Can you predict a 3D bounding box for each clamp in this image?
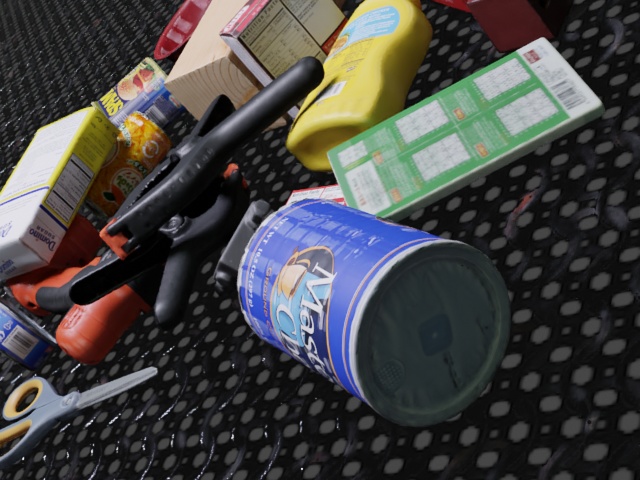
[{"bbox_3d":[-0.100,-0.066,0.862,0.209,0.036,0.165,-47,18,-19],"label":"clamp"},{"bbox_3d":[-0.107,0.006,0.841,0.120,0.039,0.171,24,61,40],"label":"clamp"}]

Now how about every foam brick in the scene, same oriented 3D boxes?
[{"bbox_3d":[0.154,-0.189,0.797,0.051,0.053,0.078,-5,49,47],"label":"foam brick"}]

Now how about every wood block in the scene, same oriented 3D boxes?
[{"bbox_3d":[-0.053,-0.203,1.026,0.091,0.090,0.206,-13,43,41],"label":"wood block"}]

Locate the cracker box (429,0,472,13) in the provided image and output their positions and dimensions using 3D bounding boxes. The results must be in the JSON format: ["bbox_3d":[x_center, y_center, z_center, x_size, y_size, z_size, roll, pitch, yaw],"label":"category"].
[{"bbox_3d":[0.151,-0.302,0.923,0.213,0.072,0.164,-46,30,-1],"label":"cracker box"}]

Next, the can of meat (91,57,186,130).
[{"bbox_3d":[-0.193,-0.146,1.158,0.084,0.057,0.102,-42,31,0],"label":"can of meat"}]

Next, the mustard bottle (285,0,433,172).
[{"bbox_3d":[0.043,-0.145,0.871,0.096,0.058,0.191,-17,40,45],"label":"mustard bottle"}]

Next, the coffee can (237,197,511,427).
[{"bbox_3d":[0.027,0.037,0.624,0.102,0.102,0.140,-50,31,-11],"label":"coffee can"}]

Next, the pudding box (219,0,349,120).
[{"bbox_3d":[-0.019,-0.169,0.919,0.090,0.113,0.039,-49,32,-9],"label":"pudding box"}]

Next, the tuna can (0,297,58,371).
[{"bbox_3d":[-0.278,0.079,0.953,0.033,0.086,0.086,-52,31,-9],"label":"tuna can"}]

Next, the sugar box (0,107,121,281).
[{"bbox_3d":[-0.263,-0.044,1.014,0.094,0.048,0.176,-16,43,37],"label":"sugar box"}]

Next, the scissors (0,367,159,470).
[{"bbox_3d":[-0.206,0.125,0.880,0.202,0.016,0.096,-33,32,18],"label":"scissors"}]

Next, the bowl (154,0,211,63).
[{"bbox_3d":[-0.108,-0.242,1.160,0.162,0.055,0.162,-40,25,23],"label":"bowl"}]

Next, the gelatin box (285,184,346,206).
[{"bbox_3d":[-0.005,0.001,0.779,0.073,0.030,0.089,-7,45,47],"label":"gelatin box"}]

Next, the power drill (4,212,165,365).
[{"bbox_3d":[-0.195,0.017,0.959,0.188,0.057,0.184,8,56,54],"label":"power drill"}]
